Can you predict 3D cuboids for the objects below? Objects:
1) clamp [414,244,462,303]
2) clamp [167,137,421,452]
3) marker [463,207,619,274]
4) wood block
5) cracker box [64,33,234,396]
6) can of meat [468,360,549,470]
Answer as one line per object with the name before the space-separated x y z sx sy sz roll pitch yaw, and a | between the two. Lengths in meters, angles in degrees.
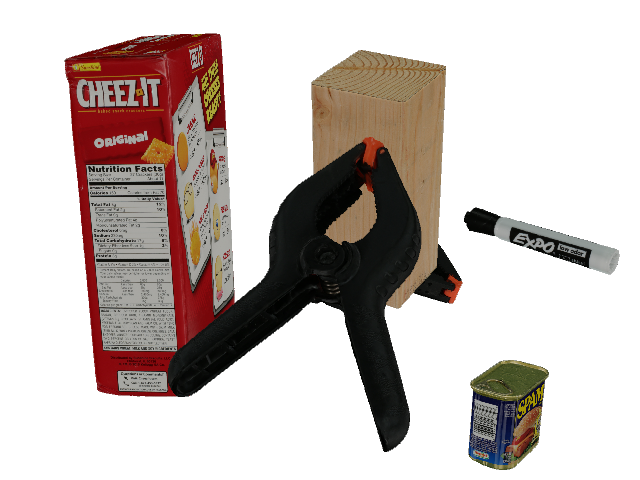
clamp | 0.069 0.007 1.243 0.164 0.036 0.210 -23 53 -40
clamp | 0.013 0.025 0.537 0.120 0.171 0.039 23 -25 15
marker | 0.160 -0.001 0.789 0.121 0.020 0.020 20 11 33
wood block | 0.053 -0.055 0.969 0.091 0.206 0.090 16 35 26
cracker box | -0.108 -0.024 0.715 0.072 0.214 0.164 -1 15 6
can of meat | 0.196 0.183 1.122 0.058 0.084 0.101 12 17 31
